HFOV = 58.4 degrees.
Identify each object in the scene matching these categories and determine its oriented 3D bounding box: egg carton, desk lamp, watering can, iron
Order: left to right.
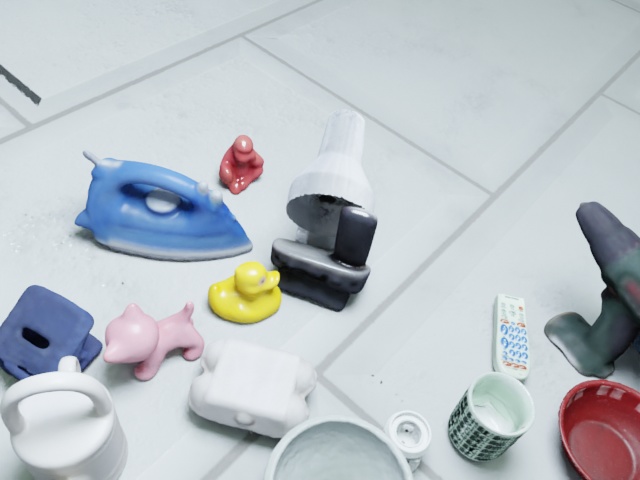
[{"bbox_3d":[-0.257,0.197,0.587,0.101,0.194,0.172,-26,59,-28],"label":"watering can"},{"bbox_3d":[-0.222,-0.056,0.839,0.258,0.141,0.118,11,49,-1],"label":"iron"},{"bbox_3d":[-0.082,0.184,0.711,0.150,0.069,0.107,13,49,1],"label":"egg carton"},{"bbox_3d":[0.019,-0.070,0.847,0.118,0.213,0.203,11,49,-1],"label":"desk lamp"}]

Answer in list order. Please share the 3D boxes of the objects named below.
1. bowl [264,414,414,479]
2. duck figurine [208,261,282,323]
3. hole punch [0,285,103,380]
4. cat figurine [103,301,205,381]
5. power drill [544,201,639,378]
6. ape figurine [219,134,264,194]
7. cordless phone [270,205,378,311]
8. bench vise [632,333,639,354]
[{"bbox_3d":[0.018,0.287,0.639,0.167,0.075,0.167,5,50,-6],"label":"bowl"},{"bbox_3d":[-0.103,0.064,0.797,0.105,0.086,0.077,-1,51,-10],"label":"duck figurine"},{"bbox_3d":[-0.336,0.125,0.701,0.108,0.091,0.101,26,51,12],"label":"hole punch"},{"bbox_3d":[-0.210,0.116,0.713,0.128,0.118,0.067,-25,58,-27],"label":"cat figurine"},{"bbox_3d":[0.398,0.088,0.785,0.076,0.208,0.229,-21,57,-25],"label":"power drill"},{"bbox_3d":[-0.131,-0.134,0.954,0.078,0.092,0.076,-5,51,-14],"label":"ape figurine"},{"bbox_3d":[0.007,0.003,0.802,0.147,0.185,0.094,15,49,3],"label":"cordless phone"},{"bbox_3d":[0.513,0.132,0.761,0.122,0.220,0.207,-11,53,-18],"label":"bench vise"}]
